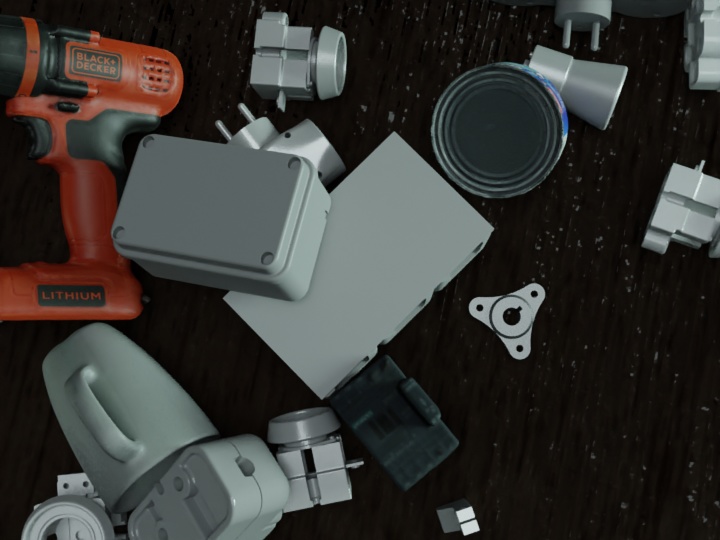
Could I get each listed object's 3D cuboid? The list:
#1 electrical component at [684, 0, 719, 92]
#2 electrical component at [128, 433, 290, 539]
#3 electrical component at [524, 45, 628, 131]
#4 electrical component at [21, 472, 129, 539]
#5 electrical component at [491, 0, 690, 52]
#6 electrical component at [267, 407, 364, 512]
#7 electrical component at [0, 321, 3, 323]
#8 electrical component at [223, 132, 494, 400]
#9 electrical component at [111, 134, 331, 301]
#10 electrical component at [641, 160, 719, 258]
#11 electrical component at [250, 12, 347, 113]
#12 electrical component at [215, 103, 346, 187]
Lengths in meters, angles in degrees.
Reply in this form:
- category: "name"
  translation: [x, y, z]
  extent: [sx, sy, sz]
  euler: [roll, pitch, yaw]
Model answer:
- category: "electrical component"
  translation: [0.249, -0.159, 0.710]
  extent: [0.057, 0.058, 0.078]
  euler: [2, 83, 3]
- category: "electrical component"
  translation: [-0.090, 0.146, 0.661]
  extent: [0.095, 0.059, 0.053]
  euler: [-49, 64, 29]
- category: "electrical component"
  translation: [0.139, -0.124, 0.715]
  extent: [0.065, 0.044, 0.044]
  euler: [20, 84, 7]
- category: "electrical component"
  translation: [-0.179, 0.168, 0.677]
  extent: [0.058, 0.057, 0.078]
  euler: [-5, 84, 0]
- category: "electrical component"
  translation: [0.149, -0.182, 0.715]
  extent: [0.138, 0.052, 0.073]
  euler: [6, 84, 1]
- category: "electrical component"
  translation: [-0.032, 0.119, 0.688]
  extent: [0.066, 0.048, 0.055]
  euler: [-11, 92, -1]
- category: "electrical component"
  translation: [-0.275, 0.009, 0.695]
  extent: [0.057, 0.058, 0.078]
  euler: [-23, 85, -5]
- category: "electrical component"
  translation: [0.000, 0.000, 0.690]
  extent: [0.150, 0.061, 0.089]
  euler: [-44, 83, -4]
- category: "electrical component"
  translation: [-0.082, -0.032, 0.643]
  extent: [0.113, 0.057, 0.078]
  euler: [10, 74, 16]
- category: "electrical component"
  translation: [0.222, -0.036, 0.703]
  extent: [0.055, 0.048, 0.066]
  euler: [20, 84, 10]
- category: "electrical component"
  translation: [-0.040, -0.138, 0.716]
  extent: [0.055, 0.048, 0.066]
  euler: [5, 84, 8]
- category: "electrical component"
  translation: [-0.063, -0.073, 0.709]
  extent: [0.077, 0.043, 0.079]
  euler: [-38, 85, -4]
